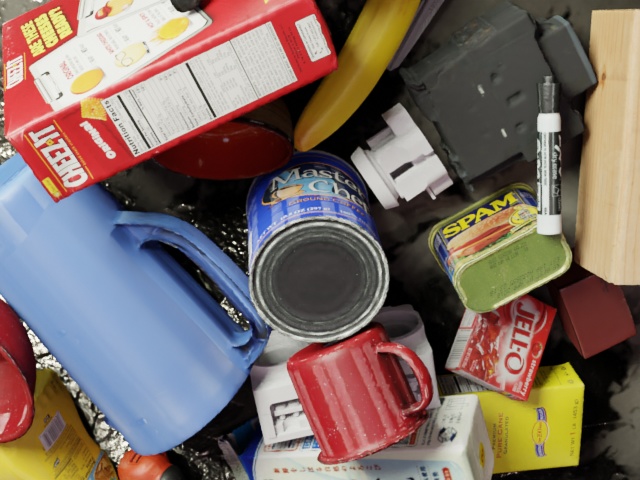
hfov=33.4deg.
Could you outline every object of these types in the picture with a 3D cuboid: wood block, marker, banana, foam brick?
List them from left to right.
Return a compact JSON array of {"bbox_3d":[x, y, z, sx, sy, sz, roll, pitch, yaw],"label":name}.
[{"bbox_3d":[0.035,-0.156,0.811,0.069,0.037,0.198,-9,132,-52],"label":"banana"},{"bbox_3d":[0.175,-0.065,0.815,0.020,0.020,0.121,-4,100,-6],"label":"marker"},{"bbox_3d":[0.235,0.052,0.934,0.053,0.051,0.078,-24,115,2],"label":"foam brick"},{"bbox_3d":[0.262,-0.074,0.836,0.090,0.091,0.206,0,101,-7],"label":"wood block"}]

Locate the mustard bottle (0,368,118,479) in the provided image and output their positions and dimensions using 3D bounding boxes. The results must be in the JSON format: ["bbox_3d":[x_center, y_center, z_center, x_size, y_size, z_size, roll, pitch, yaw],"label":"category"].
[{"bbox_3d":[-0.220,0.211,0.920,0.058,0.096,0.191,-11,119,27],"label":"mustard bottle"}]

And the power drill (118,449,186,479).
[{"bbox_3d":[-0.081,0.270,0.938,0.188,0.057,0.184,3,125,30],"label":"power drill"}]

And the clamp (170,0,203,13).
[{"bbox_3d":[-0.064,-0.252,0.737,0.210,0.165,0.036,-44,139,-11],"label":"clamp"}]

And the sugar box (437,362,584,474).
[{"bbox_3d":[0.148,0.168,0.977,0.176,0.048,0.093,-6,115,-6],"label":"sugar box"}]

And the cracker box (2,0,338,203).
[{"bbox_3d":[-0.108,-0.134,0.739,0.214,0.164,0.072,-25,129,3],"label":"cracker box"}]

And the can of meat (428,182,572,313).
[{"bbox_3d":[0.149,0.008,0.885,0.102,0.084,0.057,-29,114,6],"label":"can of meat"}]

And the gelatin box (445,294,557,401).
[{"bbox_3d":[0.159,0.085,0.929,0.073,0.030,0.089,26,75,-16],"label":"gelatin box"}]

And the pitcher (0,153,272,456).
[{"bbox_3d":[-0.162,0.037,0.833,0.149,0.145,0.242,-45,111,-17],"label":"pitcher"}]

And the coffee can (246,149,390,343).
[{"bbox_3d":[-0.005,0.001,0.827,0.102,0.140,0.103,-2,115,-4],"label":"coffee can"}]

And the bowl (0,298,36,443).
[{"bbox_3d":[-0.272,0.079,0.802,0.162,0.055,0.162,14,133,15],"label":"bowl"}]

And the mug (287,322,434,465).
[{"bbox_3d":[0.034,0.111,0.806,0.117,0.093,0.081,-20,94,43],"label":"mug"}]

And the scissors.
[{"bbox_3d":[0.126,-0.214,0.820,0.096,0.016,0.202,13,112,-13],"label":"scissors"}]
